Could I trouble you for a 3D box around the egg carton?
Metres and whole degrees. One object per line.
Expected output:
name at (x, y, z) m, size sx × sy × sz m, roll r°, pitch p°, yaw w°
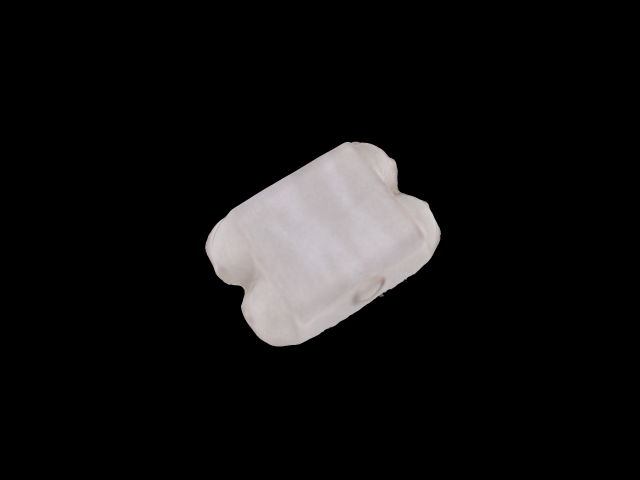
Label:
egg carton at (0.004, 0.001, 0.400) m, size 0.150 × 0.069 × 0.107 m, roll -33°, pitch 74°, yaw -11°
